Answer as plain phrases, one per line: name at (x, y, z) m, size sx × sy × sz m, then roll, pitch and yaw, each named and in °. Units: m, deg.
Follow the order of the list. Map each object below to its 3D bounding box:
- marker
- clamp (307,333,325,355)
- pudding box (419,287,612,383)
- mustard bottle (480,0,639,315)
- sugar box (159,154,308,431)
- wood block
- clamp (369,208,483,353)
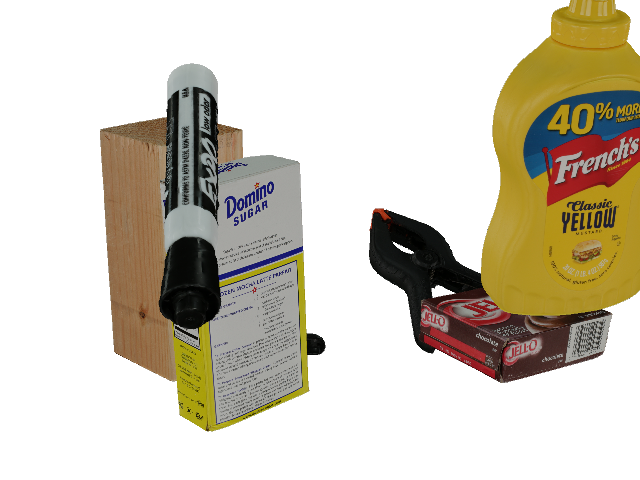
marker at (-0.043, -0.018, 0.359) m, size 0.020 × 0.020 × 0.121 m, roll 0°, pitch 43°, yaw -7°
clamp at (-0.121, 0.125, 1.259) m, size 0.210 × 0.036 × 0.164 m, roll 15°, pitch 23°, yaw 25°
pudding box at (0.143, 0.064, 0.791) m, size 0.113 × 0.039 × 0.090 m, roll -6°, pitch 20°, yaw -35°
mustard bottle at (0.144, -0.053, 0.600) m, size 0.096 × 0.192 × 0.058 m, roll -6°, pitch 27°, yaw -10°
sugar box at (-0.057, 0.035, 0.737) m, size 0.093 × 0.176 × 0.048 m, roll -18°, pitch 23°, yaw -38°
wood block at (-0.127, 0.003, 0.932) m, size 0.091 × 0.206 × 0.090 m, roll 18°, pitch 25°, yaw 41°
clamp at (0.109, 0.029, 0.989) m, size 0.120 × 0.039 × 0.171 m, roll -7°, pitch 46°, yaw -27°
